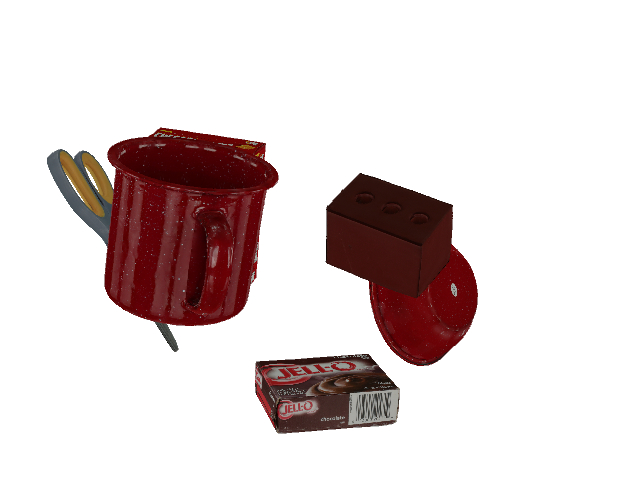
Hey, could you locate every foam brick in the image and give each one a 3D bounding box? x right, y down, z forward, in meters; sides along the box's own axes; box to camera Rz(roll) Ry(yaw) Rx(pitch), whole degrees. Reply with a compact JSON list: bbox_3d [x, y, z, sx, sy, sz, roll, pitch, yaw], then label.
[{"bbox_3d":[0.049,-0.004,0.761,0.078,0.051,0.052,21,42,22],"label":"foam brick"}]

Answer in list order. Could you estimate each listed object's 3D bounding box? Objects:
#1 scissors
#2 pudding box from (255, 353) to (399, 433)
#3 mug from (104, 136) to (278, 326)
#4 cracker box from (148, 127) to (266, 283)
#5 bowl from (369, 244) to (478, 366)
[{"bbox_3d":[-0.177,0.000,0.951,0.016,0.201,0.096,-27,22,12],"label":"scissors"},{"bbox_3d":[0.004,0.135,0.957,0.113,0.039,0.090,0,15,-16],"label":"pudding box"},{"bbox_3d":[-0.070,0.000,0.579,0.093,0.081,0.117,1,22,-25],"label":"mug"},{"bbox_3d":[-0.172,-0.043,1.549,0.164,0.214,0.072,9,22,9],"label":"cracker box"},{"bbox_3d":[0.128,0.059,1.198,0.055,0.162,0.161,-12,-8,43],"label":"bowl"}]
